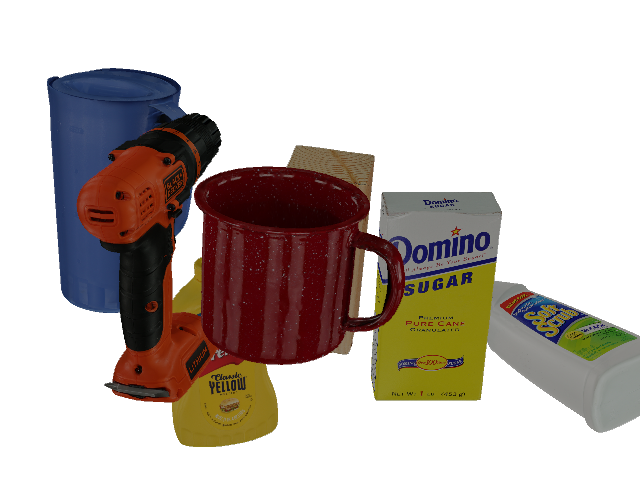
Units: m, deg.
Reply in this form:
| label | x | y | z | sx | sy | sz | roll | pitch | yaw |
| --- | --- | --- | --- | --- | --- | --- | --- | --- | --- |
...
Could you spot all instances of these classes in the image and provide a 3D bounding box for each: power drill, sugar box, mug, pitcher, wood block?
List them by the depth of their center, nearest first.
| label | x | y | z | sx | sy | sz | roll | pitch | yaw |
| --- | --- | --- | --- | --- | --- | --- | --- | --- | --- |
| mug | -0.011 | 0.016 | 0.573 | 0.117 | 0.081 | 0.093 | 11 | 24 | 14 |
| power drill | -0.116 | 0.010 | 0.795 | 0.057 | 0.188 | 0.184 | 4 | 24 | 17 |
| sugar box | 0.092 | 0.048 | 0.873 | 0.093 | 0.176 | 0.048 | -1 | 28 | -3 |
| pitcher | -0.208 | -0.049 | 1.107 | 0.145 | 0.243 | 0.149 | 1 | 22 | -10 |
| wood block | 0.003 | 0.011 | 1.180 | 0.090 | 0.206 | 0.090 | 8 | 26 | 6 |

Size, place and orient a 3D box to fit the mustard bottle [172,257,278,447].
| label | x | y | z | sx | sy | sz | roll | pitch | yaw |
| --- | --- | --- | --- | --- | --- | --- | --- | --- | --- |
| mustard bottle | -0.089 | 0.089 | 0.963 | 0.096 | 0.192 | 0.058 | -6 | 20 | -13 |

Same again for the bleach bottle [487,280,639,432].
| label | x | y | z | sx | sy | sz | roll | pitch | yaw |
| --- | --- | --- | --- | --- | --- | --- | --- | --- | --- |
| bleach bottle | 0.212 | 0.095 | 1.043 | 0.102 | 0.068 | 0.251 | -18 | 26 | -28 |
